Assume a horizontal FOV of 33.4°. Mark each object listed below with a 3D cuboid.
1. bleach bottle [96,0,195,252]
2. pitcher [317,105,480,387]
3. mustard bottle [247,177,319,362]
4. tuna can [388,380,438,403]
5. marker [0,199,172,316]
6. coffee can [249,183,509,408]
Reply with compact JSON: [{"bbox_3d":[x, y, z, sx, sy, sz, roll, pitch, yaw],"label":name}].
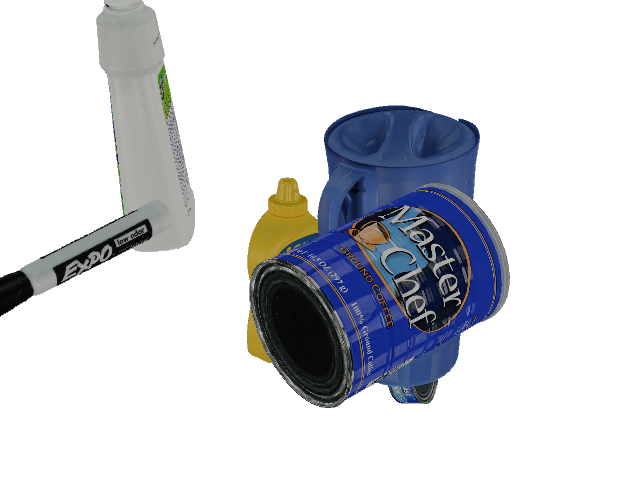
[{"bbox_3d":[-0.159,-0.116,0.952,0.068,0.251,0.102,-6,37,-4],"label":"bleach bottle"},{"bbox_3d":[0.067,0.013,0.962,0.149,0.243,0.145,-6,29,-5],"label":"pitcher"},{"bbox_3d":[-0.035,0.027,1.121,0.058,0.192,0.096,21,30,39],"label":"mustard bottle"},{"bbox_3d":[0.105,0.144,1.224,0.034,0.086,0.086,-5,-2,26],"label":"tuna can"},{"bbox_3d":[-0.133,0.009,0.581,0.120,0.020,0.020,-30,19,-35],"label":"marker"},{"bbox_3d":[0.039,0.034,0.702,0.140,0.103,0.103,-25,14,-31],"label":"coffee can"}]
